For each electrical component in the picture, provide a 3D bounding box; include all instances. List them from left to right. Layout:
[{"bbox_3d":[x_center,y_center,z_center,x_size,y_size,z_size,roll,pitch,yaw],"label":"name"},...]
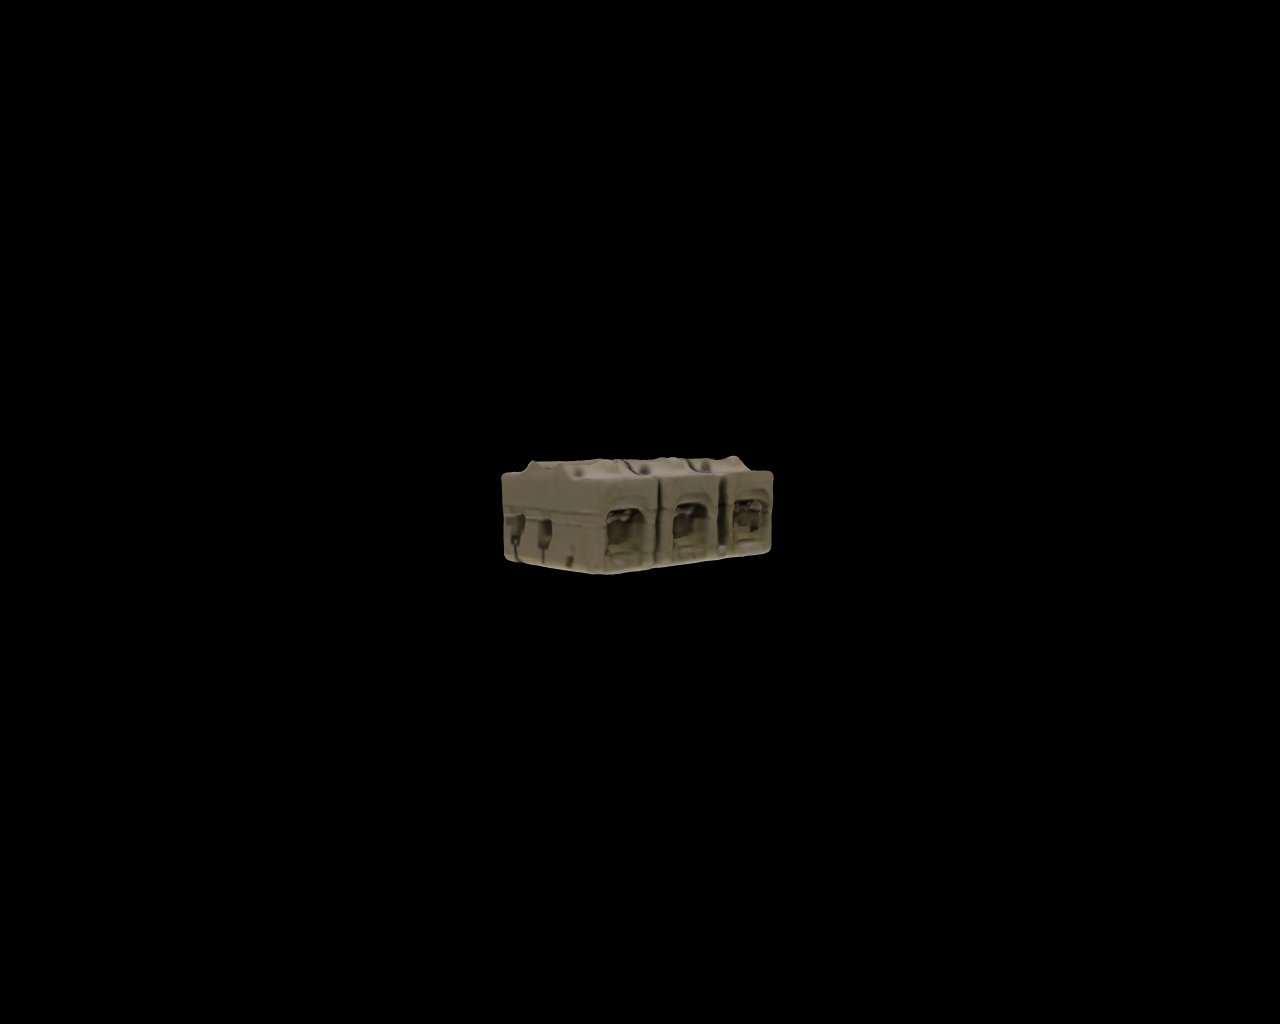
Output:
[{"bbox_3d":[0.001,-0.003,0.650,0.150,0.061,0.089,-4,6,-43],"label":"electrical component"}]
